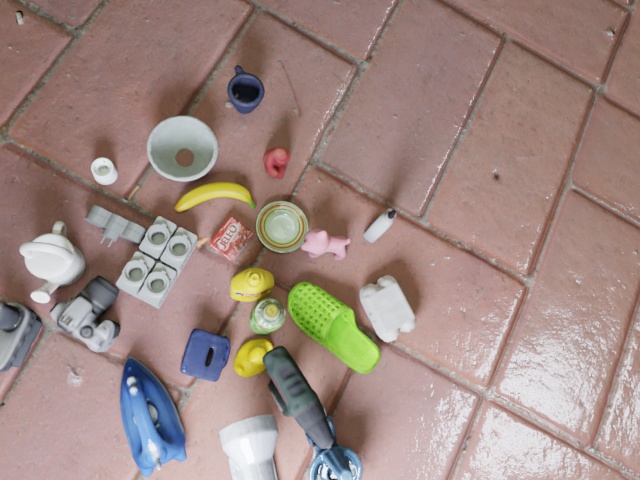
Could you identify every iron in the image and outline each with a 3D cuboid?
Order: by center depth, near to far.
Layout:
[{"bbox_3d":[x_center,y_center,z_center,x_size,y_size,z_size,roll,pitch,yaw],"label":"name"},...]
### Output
[{"bbox_3d":[-0.373,0.368,1.217,0.119,0.141,0.258,-21,82,-15],"label":"iron"}]

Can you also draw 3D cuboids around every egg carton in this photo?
[{"bbox_3d":[0.165,0.169,1.406,0.107,0.069,0.150,-27,83,-15],"label":"egg carton"}]

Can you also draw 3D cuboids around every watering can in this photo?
[{"bbox_3d":[-0.574,0.045,1.227,0.101,0.194,0.173,-14,80,-13],"label":"watering can"}]

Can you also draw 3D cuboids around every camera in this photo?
[{"bbox_3d":[-0.498,0.156,1.264,0.143,0.100,0.137,36,73,-1],"label":"camera"}]

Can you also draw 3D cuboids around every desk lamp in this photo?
[{"bbox_3d":[-0.135,0.470,1.202,0.118,0.213,0.203,-13,80,-13],"label":"desk lamp"}]

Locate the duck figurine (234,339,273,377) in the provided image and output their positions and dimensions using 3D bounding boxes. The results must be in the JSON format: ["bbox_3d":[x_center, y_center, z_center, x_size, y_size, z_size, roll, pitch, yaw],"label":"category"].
[{"bbox_3d":[-0.149,0.269,1.313,0.105,0.086,0.077,-38,86,-16],"label":"duck figurine"}]

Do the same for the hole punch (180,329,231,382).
[{"bbox_3d":[-0.256,0.259,1.292,0.101,0.091,0.109,16,74,-7],"label":"hole punch"}]

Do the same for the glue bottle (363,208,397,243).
[{"bbox_3d":[0.157,-0.046,1.400,0.037,0.173,0.078,39,73,0],"label":"glue bottle"}]

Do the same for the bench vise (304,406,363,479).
[{"bbox_3d":[0.018,0.472,1.228,0.122,0.219,0.207,-31,84,-16],"label":"bench vise"}]

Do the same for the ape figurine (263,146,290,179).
[{"bbox_3d":[-0.104,-0.203,1.429,0.078,0.092,0.076,-37,86,-16],"label":"ape figurine"}]

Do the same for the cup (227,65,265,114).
[{"bbox_3d":[-0.194,-0.373,1.450,0.092,0.095,0.118,-19,81,-14],"label":"cup"}]

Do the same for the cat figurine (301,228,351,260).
[{"bbox_3d":[0.013,0.005,1.390,0.128,0.117,0.067,2,77,-10],"label":"cat figurine"}]

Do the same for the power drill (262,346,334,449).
[{"bbox_3d":[-0.052,0.341,1.251,0.076,0.208,0.229,-30,84,-16],"label":"power drill"}]

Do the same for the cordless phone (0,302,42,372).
[{"bbox_3d":[-0.660,0.196,1.179,0.094,0.185,0.148,18,74,-6],"label":"cordless phone"}]

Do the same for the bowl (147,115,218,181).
[{"bbox_3d":[-0.332,-0.212,1.396,0.167,0.074,0.167,3,76,-10],"label":"bowl"}]
